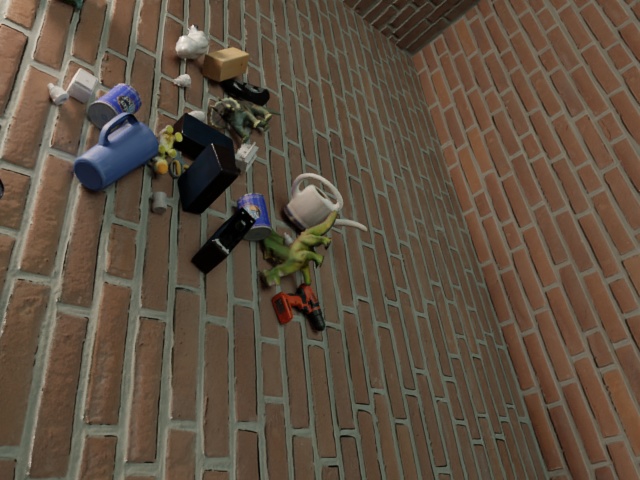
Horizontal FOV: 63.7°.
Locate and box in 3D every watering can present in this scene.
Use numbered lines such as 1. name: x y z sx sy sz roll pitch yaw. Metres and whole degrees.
1. watering can: 0.006 -0.102 2.032 0.222 0.345 0.106 -40 14 17

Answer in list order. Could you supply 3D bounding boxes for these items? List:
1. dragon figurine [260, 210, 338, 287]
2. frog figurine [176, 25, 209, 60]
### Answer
1. dragon figurine: -0.094 0.014 1.864 0.243 0.420 0.119 21 -37 -2
2. frog figurine: -0.503 -0.763 2.034 0.137 0.120 0.163 -24 41 2
